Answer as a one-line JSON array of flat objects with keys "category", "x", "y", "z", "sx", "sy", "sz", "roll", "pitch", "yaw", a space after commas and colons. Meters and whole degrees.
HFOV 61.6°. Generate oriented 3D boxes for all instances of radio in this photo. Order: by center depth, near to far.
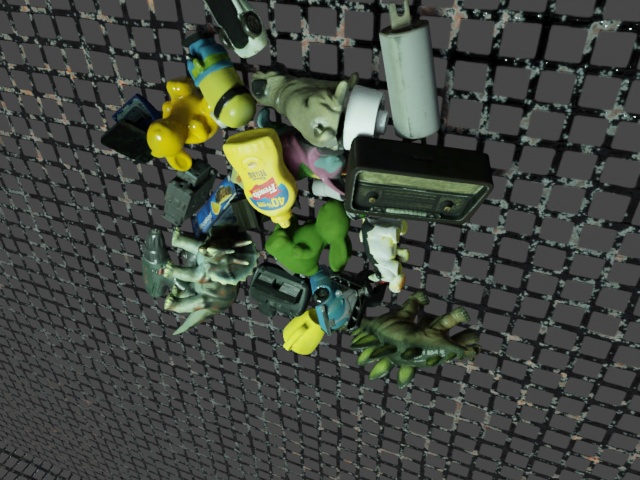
[{"category": "radio", "x": 0.156, "y": -0.094, "z": 0.897, "sx": 0.230, "sy": 0.073, "sz": 0.131, "roll": 7, "pitch": 148, "yaw": -5}]

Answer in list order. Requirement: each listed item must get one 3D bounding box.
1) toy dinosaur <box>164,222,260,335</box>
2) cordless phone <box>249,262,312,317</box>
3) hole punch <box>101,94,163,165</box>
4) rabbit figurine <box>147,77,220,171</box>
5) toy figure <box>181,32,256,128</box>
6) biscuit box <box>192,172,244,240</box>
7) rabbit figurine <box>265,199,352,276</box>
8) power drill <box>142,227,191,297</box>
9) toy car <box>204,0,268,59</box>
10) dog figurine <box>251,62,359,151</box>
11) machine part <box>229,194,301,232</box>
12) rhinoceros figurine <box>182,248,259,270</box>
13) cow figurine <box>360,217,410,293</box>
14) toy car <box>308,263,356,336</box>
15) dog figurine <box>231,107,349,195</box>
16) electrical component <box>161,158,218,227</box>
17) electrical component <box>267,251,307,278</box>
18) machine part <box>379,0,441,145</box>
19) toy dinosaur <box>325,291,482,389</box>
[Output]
[{"category": "toy dinosaur", "x": -0.241, "y": 0.096, "z": 1.193, "sx": 0.192, "sy": 0.131, "sz": 0.404, "roll": 10, "pitch": 139, "yaw": -4}, {"category": "cordless phone", "x": -0.097, "y": 0.148, "z": 1.289, "sx": 0.147, "sy": 0.089, "sz": 0.184, "roll": 20, "pitch": 142, "yaw": 11}, {"category": "hole punch", "x": -0.383, "y": -0.232, "z": 1.139, "sx": 0.142, "sy": 0.092, "sz": 0.115, "roll": -25, "pitch": 139, "yaw": 35}, {"category": "rabbit figurine", "x": -0.276, "y": -0.213, "z": 1.028, "sx": 0.122, "sy": 0.173, "sz": 0.162, "roll": 32, "pitch": 129, "yaw": -4}, {"category": "toy figure", "x": -0.181, "y": -0.285, "z": 0.963, "sx": 0.180, "sy": 0.082, "sz": 0.089, "roll": 66, "pitch": 158, "yaw": -5}, {"category": "biscuit box", "x": -0.208, "y": -0.066, "z": 1.166, "sx": 0.202, "sy": 0.063, "sz": 0.059, "roll": -42, "pitch": 57, "yaw": 41}, {"category": "rabbit figurine", "x": -0.002, "y": -0.003, "z": 1.088, "sx": 0.170, "sy": 0.121, "sz": 0.159, "roll": -38, "pitch": 96, "yaw": 26}, {"category": "power drill", "x": -0.365, "y": 0.092, "z": 1.370, "sx": 0.207, "sy": 0.086, "sz": 0.232, "roll": 28, "pitch": 134, "yaw": 0}, {"category": "toy car", "x": -0.161, "y": -0.404, "z": 0.902, "sx": 0.074, "sy": 0.056, "sz": 0.201, "roll": -12, "pitch": 117, "yaw": 41}, {"category": "dog figurine", "x": -0.044, "y": -0.225, "z": 0.905, "sx": 0.191, "sy": 0.172, "sz": 0.121, "roll": 11, "pitch": 118, "yaw": 10}, {"category": "machine part", "x": -0.109, "y": -0.069, "z": 1.087, "sx": 0.039, "sy": 0.139, "sz": 0.084, "roll": -142, "pitch": 35, "yaw": -67}, {"category": "rhinoceros figurine", "x": -0.236, "y": 0.047, "z": 1.279, "sx": 0.191, "sy": 0.073, "sz": 0.111, "roll": 10, "pitch": 122, "yaw": 20}, {"category": "cow figurine", "x": 0.126, "y": 0.031, "z": 1.077, "sx": 0.098, "sy": 0.068, "sz": 0.167, "roll": 11, "pitch": 126, "yaw": 27}, {"category": "toy car", "x": 0.035, "y": 0.119, "z": 1.155, "sx": 0.103, "sy": 0.162, "sz": 0.109, "roll": -11, "pitch": 128, "yaw": 0}, {"category": "dog figurine", "x": -0.043, "y": -0.139, "z": 1.012, "sx": 0.219, "sy": 0.108, "sz": 0.191, "roll": 28, "pitch": 132, "yaw": 2}, {"category": "electrical component", "x": -0.277, "y": -0.108, "z": 1.147, "sx": 0.058, "sy": 0.115, "sz": 0.134, "roll": 31, "pitch": 134, "yaw": -1}, {"category": "electrical component", "x": -0.066, "y": 0.043, "z": 1.201, "sx": 0.102, "sy": 0.045, "sz": 0.078, "roll": 42, "pitch": 131, "yaw": -8}, {"category": "machine part", "x": 0.145, "y": -0.250, "z": 0.847, "sx": 0.079, "sy": 0.079, "sz": 0.242, "roll": 1, "pitch": 125, "yaw": 27}, {"category": "toy dinosaur", "x": 0.159, "y": 0.196, "z": 1.101, "sx": 0.105, "sy": 0.198, "sz": 0.472, "roll": 62, "pitch": 160, "yaw": -10}]
